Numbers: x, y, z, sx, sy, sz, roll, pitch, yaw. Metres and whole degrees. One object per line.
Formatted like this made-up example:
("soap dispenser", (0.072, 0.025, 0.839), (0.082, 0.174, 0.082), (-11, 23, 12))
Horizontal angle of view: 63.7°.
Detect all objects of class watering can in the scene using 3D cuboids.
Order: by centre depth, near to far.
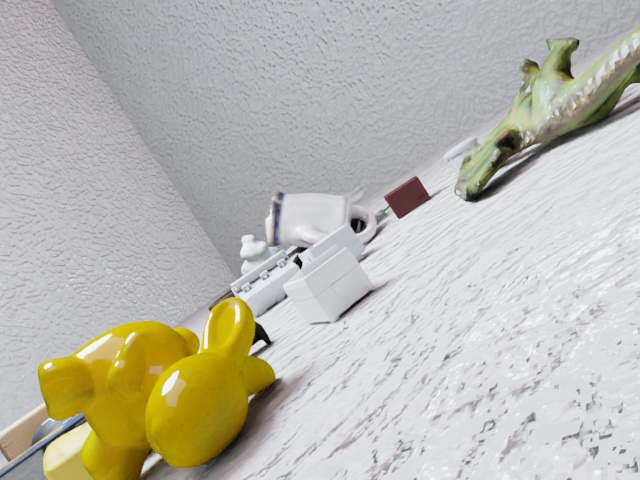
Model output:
("watering can", (0.003, -0.054, 1.077), (0.224, 0.102, 0.353), (4, 21, 1))

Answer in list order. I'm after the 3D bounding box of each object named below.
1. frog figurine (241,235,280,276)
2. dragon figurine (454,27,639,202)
("frog figurine", (-0.183, 0.058, 1.528), (0.136, 0.159, 0.124), (-33, 0, 29))
("dragon figurine", (0.270, -0.136, 0.649), (0.242, 0.122, 0.411), (-51, -1, 5))
